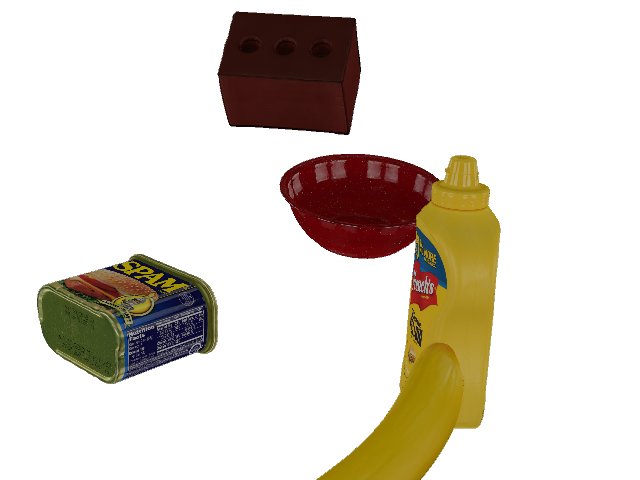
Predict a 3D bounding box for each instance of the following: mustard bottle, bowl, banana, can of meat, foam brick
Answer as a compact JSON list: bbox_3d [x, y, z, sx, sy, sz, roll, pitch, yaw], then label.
[{"bbox_3d":[0.095,0.033,0.775,0.058,0.192,0.096,1,18,-10],"label":"mustard bottle"},{"bbox_3d":[0.039,-0.028,1.034,0.162,0.055,0.162,3,28,-2],"label":"bowl"},{"bbox_3d":[0.029,0.116,0.589,0.070,0.037,0.197,20,42,41],"label":"banana"},{"bbox_3d":[-0.137,0.054,0.748,0.102,0.057,0.083,19,26,40],"label":"can of meat"},{"bbox_3d":[-0.018,-0.102,0.650,0.078,0.053,0.051,5,-30,11],"label":"foam brick"}]
